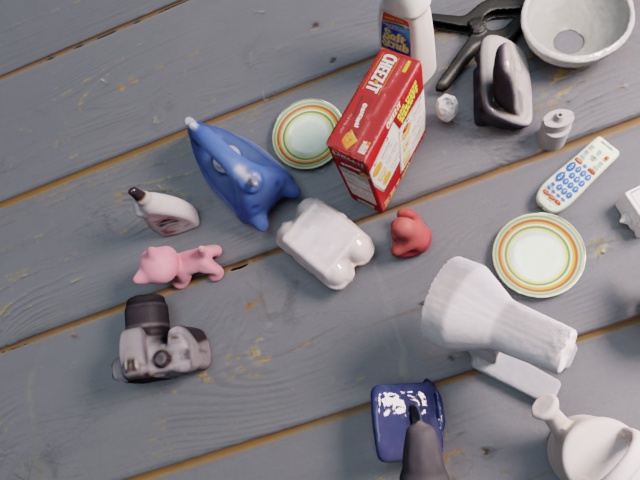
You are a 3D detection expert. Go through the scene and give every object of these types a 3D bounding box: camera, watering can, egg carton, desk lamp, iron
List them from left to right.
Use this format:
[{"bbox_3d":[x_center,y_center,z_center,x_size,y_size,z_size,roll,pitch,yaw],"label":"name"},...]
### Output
[{"bbox_3d":[-0.263,0.153,0.914,0.143,0.101,0.137,-13,72,9],"label":"camera"},{"bbox_3d":[-0.158,-0.137,0.951,0.257,0.142,0.119,42,87,20],"label":"iron"},{"bbox_3d":[0.008,0.003,0.912,0.150,0.069,0.107,38,85,19],"label":"egg carton"},{"bbox_3d":[0.241,0.120,0.750,0.202,0.214,0.118,25,81,18],"label":"desk lamp"},{"bbox_3d":[0.336,0.264,0.699,0.172,0.194,0.101,19,80,17],"label":"watering can"}]

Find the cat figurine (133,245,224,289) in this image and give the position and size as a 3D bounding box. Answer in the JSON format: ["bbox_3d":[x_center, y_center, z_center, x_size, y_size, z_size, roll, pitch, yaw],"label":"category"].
[{"bbox_3d":[-0.235,0.036,0.932,0.127,0.118,0.067,-16,71,8],"label":"cat figurine"}]

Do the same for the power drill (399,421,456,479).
[{"bbox_3d":[0.136,0.343,0.714,0.075,0.209,0.229,-6,73,11],"label":"power drill"}]

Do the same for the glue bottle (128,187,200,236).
[{"bbox_3d":[-0.264,-0.051,0.933,0.078,0.173,0.037,-20,71,7],"label":"glue bottle"}]

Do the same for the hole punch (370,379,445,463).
[{"bbox_3d":[0.124,0.252,0.805,0.101,0.091,0.108,-8,73,10],"label":"hole punch"}]

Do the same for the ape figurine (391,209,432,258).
[{"bbox_3d":[0.132,-0.012,0.877,0.076,0.092,0.078,29,83,19],"label":"ape figurine"}]

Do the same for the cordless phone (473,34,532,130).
[{"bbox_3d":[0.280,-0.262,0.864,0.094,0.185,0.147,-5,74,12],"label":"cordless phone"}]

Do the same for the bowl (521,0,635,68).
[{"bbox_3d":[0.404,-0.340,0.918,0.167,0.075,0.167,-3,74,12],"label":"bowl"}]
